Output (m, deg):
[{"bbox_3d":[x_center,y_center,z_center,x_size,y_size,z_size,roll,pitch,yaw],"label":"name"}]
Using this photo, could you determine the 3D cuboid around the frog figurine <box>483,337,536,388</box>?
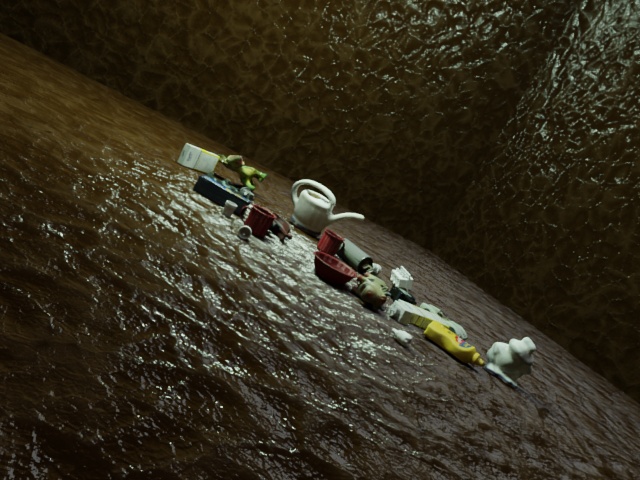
[{"bbox_3d":[0.615,0.371,1.645,0.139,0.158,0.122,36,9,35],"label":"frog figurine"}]

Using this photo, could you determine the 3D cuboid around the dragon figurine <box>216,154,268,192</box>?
[{"bbox_3d":[-0.375,-0.323,2.371,0.241,0.123,0.409,38,-9,-11],"label":"dragon figurine"}]

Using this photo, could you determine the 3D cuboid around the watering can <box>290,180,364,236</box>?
[{"bbox_3d":[0.007,-0.110,2.189,0.350,0.220,0.105,34,28,17],"label":"watering can"}]
